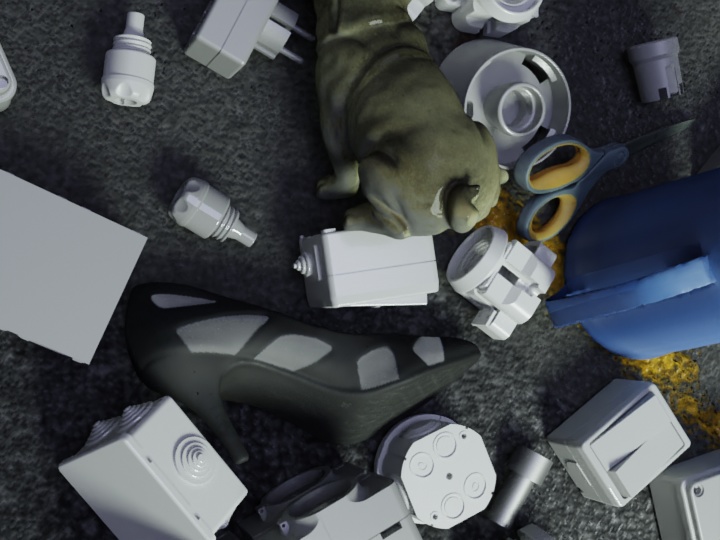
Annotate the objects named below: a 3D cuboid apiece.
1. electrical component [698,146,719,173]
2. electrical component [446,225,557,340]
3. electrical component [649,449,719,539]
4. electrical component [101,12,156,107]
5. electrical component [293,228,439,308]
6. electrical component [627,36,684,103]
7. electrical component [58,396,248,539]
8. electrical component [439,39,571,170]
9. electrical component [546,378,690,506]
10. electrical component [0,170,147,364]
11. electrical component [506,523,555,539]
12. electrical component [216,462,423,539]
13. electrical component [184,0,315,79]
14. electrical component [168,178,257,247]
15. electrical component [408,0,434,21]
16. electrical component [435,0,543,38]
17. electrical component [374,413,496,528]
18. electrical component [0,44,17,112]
[{"bbox_3d":[0.366,-0.056,0.894,0.150,0.062,0.089,45,75,-12],"label":"electrical component"},{"bbox_3d":[0.102,0.004,0.800,0.057,0.058,0.078,37,77,-18],"label":"electrical component"},{"bbox_3d":[0.299,0.202,0.862,0.109,0.056,0.108,-14,92,-20],"label":"electrical component"},{"bbox_3d":[-0.155,-0.143,0.727,0.035,0.035,0.061,8,83,-19],"label":"electrical component"},{"bbox_3d":[0.000,0.000,0.761,0.096,0.062,0.061,-8,90,-20],"label":"electrical component"},{"bbox_3d":[0.239,-0.161,0.866,0.040,0.040,0.046,-17,99,-19],"label":"electrical component"},{"bbox_3d":[-0.132,0.135,0.691,0.099,0.100,0.048,53,45,-10],"label":"electrical component"},{"bbox_3d":[0.108,-0.125,0.817,0.099,0.064,0.099,-5,103,-20],"label":"electrical component"},{"bbox_3d":[0.206,0.128,0.830,0.096,0.061,0.061,-36,100,-17],"label":"electrical component"},{"bbox_3d":[-0.225,-0.011,0.681,0.150,0.062,0.089,26,80,-17],"label":"electrical component"},{"bbox_3d":[0.126,0.227,0.799,0.057,0.058,0.078,-43,102,-13],"label":"electrical component"},{"bbox_3d":[-0.063,0.196,0.707,0.186,0.105,0.060,-27,97,-19],"label":"electrical component"},{"bbox_3d":[-0.068,-0.172,0.752,0.076,0.047,0.083,29,79,-16],"label":"electrical component"},{"bbox_3d":[-0.099,-0.036,0.742,0.061,0.035,0.035,32,78,-18],"label":"electrical component"},{"bbox_3d":[0.035,-0.226,0.786,0.057,0.058,0.078,40,76,-17],"label":"electrical component"},{"bbox_3d":[0.104,-0.210,0.810,0.078,0.057,0.058,5,86,-19],"label":"electrical component"},{"bbox_3d":[0.055,0.146,0.780,0.080,0.051,0.080,1,87,-20],"label":"electrical component"},{"bbox_3d":[-0.281,-0.123,0.669,0.113,0.057,0.078,-24,96,-19],"label":"electrical component"}]
